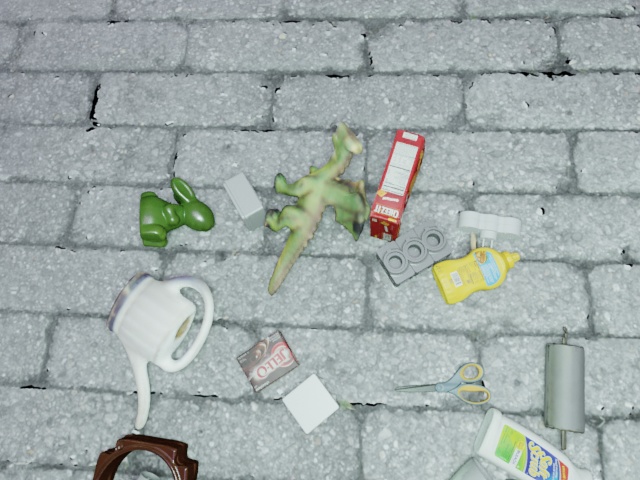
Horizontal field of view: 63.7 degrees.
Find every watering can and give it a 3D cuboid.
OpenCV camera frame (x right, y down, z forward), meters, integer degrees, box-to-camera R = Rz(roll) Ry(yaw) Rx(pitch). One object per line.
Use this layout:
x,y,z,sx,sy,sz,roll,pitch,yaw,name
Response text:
-0.383,0.222,1.151,0.225,0.103,0.348,31,87,12,watering can

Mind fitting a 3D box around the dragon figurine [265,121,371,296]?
0.003,-0.057,1.140,0.243,0.122,0.411,8,87,47,dragon figurine
